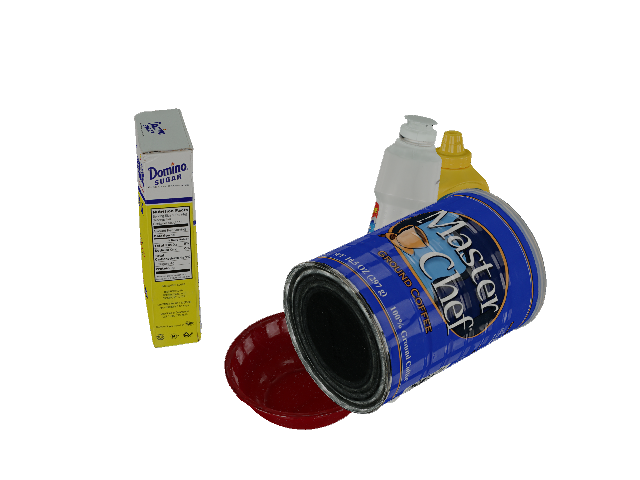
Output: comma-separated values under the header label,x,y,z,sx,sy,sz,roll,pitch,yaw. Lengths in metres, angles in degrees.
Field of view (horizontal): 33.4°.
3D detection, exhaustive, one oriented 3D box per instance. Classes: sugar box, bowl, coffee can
label,x,y,z,sx,sy,sz,roll,pitch,yaw
sugar box,-0.127,-0.010,0.880,0.048,0.176,0.093,-7,27,-11
bowl,-0.015,0.141,1.090,0.162,0.055,0.162,-3,36,2
coffee can,0.062,0.037,0.694,0.140,0.103,0.103,-24,13,-31

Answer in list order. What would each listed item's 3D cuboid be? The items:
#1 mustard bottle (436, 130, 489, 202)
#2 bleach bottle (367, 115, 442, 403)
label,x,y,z,sx,sy,sz,roll,pitch,yaw
mustard bottle,0.135,-0.022,1.132,0.096,0.192,0.058,-11,24,-26
bleach bottle,0.065,0.012,0.946,0.068,0.251,0.102,11,19,2
